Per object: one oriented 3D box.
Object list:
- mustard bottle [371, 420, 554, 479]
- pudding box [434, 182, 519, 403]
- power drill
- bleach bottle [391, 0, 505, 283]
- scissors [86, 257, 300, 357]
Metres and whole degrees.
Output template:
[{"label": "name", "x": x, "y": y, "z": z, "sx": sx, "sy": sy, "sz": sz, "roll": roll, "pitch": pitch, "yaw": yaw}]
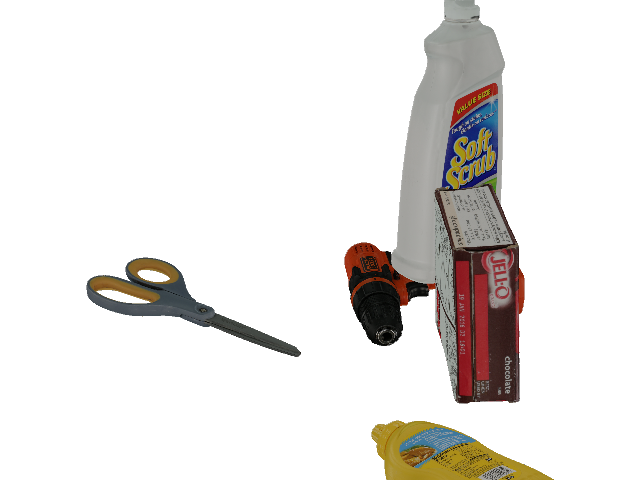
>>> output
[{"label": "mustard bottle", "x": 0.116, "y": 0.212, "z": 0.981, "sx": 0.096, "sy": 0.058, "sz": 0.192, "roll": -16, "pitch": 25, "yaw": -36}, {"label": "pudding box", "x": 0.087, "y": 0.026, "z": 0.598, "sx": 0.039, "sy": 0.090, "sz": 0.113, "roll": -3, "pitch": 20, "yaw": 0}, {"label": "power drill", "x": 0.125, "y": 0.052, "z": 1.176, "sx": 0.187, "sy": 0.057, "sz": 0.184, "roll": -3, "pitch": 28, "yaw": -5}, {"label": "bleach bottle", "x": 0.117, "y": -0.092, "z": 0.967, "sx": 0.102, "sy": 0.251, "sz": 0.068, "roll": -12, "pitch": 23, "yaw": -27}, {"label": "scissors", "x": -0.105, "y": 0.055, "z": 0.944, "sx": 0.202, "sy": 0.016, "sz": 0.096, "roll": 12, "pitch": 28, "yaw": 7}]
